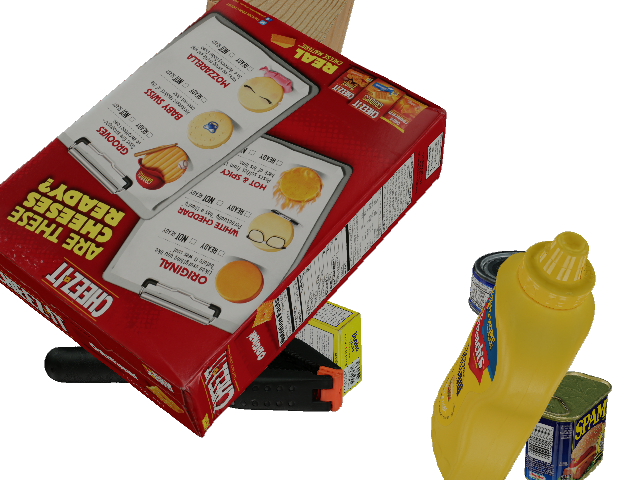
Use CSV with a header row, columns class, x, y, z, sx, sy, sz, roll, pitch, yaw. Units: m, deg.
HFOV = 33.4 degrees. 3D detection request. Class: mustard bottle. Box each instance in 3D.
class,x,y,z,sx,sy,sz,roll,pitch,yaw
mustard bottle,0.117,0.065,0.636,0.058,0.096,0.192,16,-43,0

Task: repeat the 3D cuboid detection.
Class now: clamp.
class,x,y,z,sx,sy,sz,roll,pitch,yaw
clamp,-0.074,0.084,0.797,0.210,0.036,0.164,9,20,21

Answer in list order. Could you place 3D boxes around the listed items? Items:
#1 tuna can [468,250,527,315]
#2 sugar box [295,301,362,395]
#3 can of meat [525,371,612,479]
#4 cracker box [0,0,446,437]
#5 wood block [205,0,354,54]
class,x,y,z,sx,sy,sz,roll,pitch,yaw
tuna can,0.161,0.038,0.844,0.086,0.034,0.086,2,20,-1
sugar box,-0.038,0.096,1.159,0.176,0.093,0.048,22,38,34
can of meat,0.242,0.188,1.049,0.058,0.084,0.101,14,23,37
cracker box,-0.058,-0.023,0.592,0.164,0.213,0.072,33,-26,23
wood block,-0.043,-0.123,0.858,0.091,0.090,0.206,23,-39,6
